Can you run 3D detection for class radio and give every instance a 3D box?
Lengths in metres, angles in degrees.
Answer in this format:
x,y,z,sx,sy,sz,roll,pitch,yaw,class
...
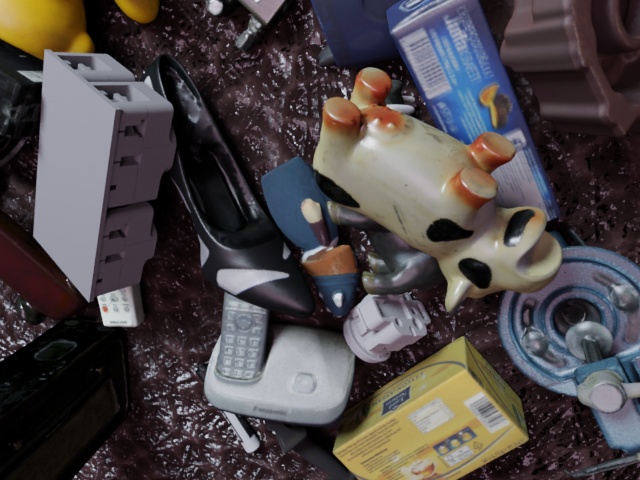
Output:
x,y,z,sx,sy,sz,roll,pitch,yaw,class
-0.281,0.178,0.541,0.073,0.229,0.131,7,107,7,radio

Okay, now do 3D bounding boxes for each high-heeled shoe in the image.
x,y,z,sx,sy,sz,roll,pitch,yaw,class
-0.079,-0.051,0.469,0.249,0.086,0.145,36,129,23,high-heeled shoe

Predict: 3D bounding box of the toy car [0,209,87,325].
x,y,z,sx,sy,sz,roll,pitch,yaw,class
-0.328,0.007,0.565,0.089,0.053,0.202,-31,118,15,toy car

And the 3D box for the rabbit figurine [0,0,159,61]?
x,y,z,sx,sy,sz,roll,pitch,yaw,class
-0.220,-0.240,0.448,0.162,0.122,0.173,26,93,0,rabbit figurine

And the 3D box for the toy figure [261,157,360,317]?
x,y,z,sx,sy,sz,roll,pitch,yaw,class
-0.002,-0.001,0.505,0.058,0.064,0.154,-25,101,13,toy figure

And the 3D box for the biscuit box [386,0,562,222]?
x,y,z,sx,sy,sz,roll,pitch,yaw,class
0.121,-0.095,0.413,0.059,0.063,0.202,-23,122,20,biscuit box

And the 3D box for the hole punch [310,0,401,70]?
x,y,z,sx,sy,sz,roll,pitch,yaw,class
0.047,-0.199,0.415,0.142,0.092,0.115,-16,108,13,hole punch

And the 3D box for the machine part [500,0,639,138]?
x,y,z,sx,sy,sz,roll,pitch,yaw,class
0.198,-0.158,0.360,0.179,0.056,0.179,-8,106,-31,machine part

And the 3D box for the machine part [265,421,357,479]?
x,y,z,sx,sy,sz,roll,pitch,yaw,class
-0.015,0.224,0.586,0.138,0.084,0.039,46,75,-17,machine part

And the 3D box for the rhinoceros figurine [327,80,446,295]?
x,y,z,sx,sy,sz,roll,pitch,yaw,class
0.065,-0.041,0.471,0.112,0.073,0.190,-13,105,18,rhinoceros figurine

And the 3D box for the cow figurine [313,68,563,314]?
x,y,z,sx,sy,sz,roll,pitch,yaw,class
0.083,-0.022,0.391,0.195,0.085,0.127,30,145,5,cow figurine

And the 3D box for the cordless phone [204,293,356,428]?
x,y,z,sx,sy,sz,roll,pitch,yaw,class
-0.034,0.084,0.542,0.147,0.088,0.184,5,91,11,cordless phone

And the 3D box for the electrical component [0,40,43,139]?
x,y,z,sx,sy,sz,roll,pitch,yaw,class
-0.291,-0.150,0.490,0.134,0.115,0.058,33,109,5,electrical component

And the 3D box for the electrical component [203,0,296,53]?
x,y,z,sx,sy,sz,roll,pitch,yaw,class
-0.058,-0.221,0.451,0.102,0.045,0.078,-39,95,21,electrical component

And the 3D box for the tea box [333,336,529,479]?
x,y,z,sx,sy,sz,roll,pitch,yaw,class
0.108,0.188,0.543,0.169,0.068,0.098,-38,97,22,tea box

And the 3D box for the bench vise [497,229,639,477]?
x,y,z,sx,sy,sz,roll,pitch,yaw,class
0.215,0.098,0.408,0.129,0.240,0.223,-22,87,22,bench vise
